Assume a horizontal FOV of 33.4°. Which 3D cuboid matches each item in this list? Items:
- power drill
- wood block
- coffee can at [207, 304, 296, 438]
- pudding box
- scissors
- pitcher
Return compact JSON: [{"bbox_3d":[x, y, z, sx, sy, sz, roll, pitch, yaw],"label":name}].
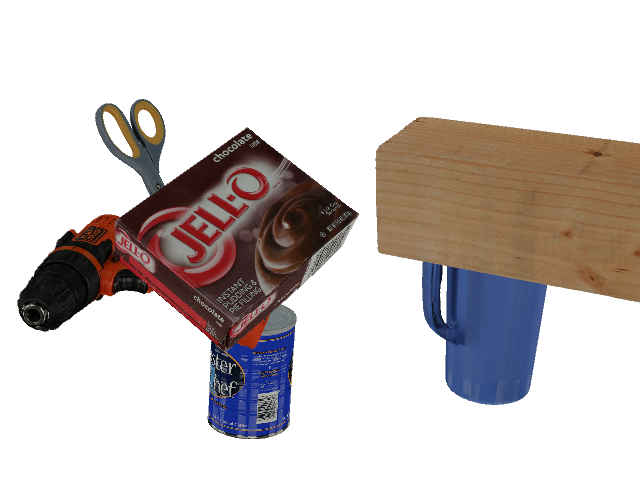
[{"bbox_3d":[-0.135,0.037,0.876,0.187,0.057,0.184,12,23,5],"label":"power drill"},{"bbox_3d":[0.153,-0.029,0.808,0.206,0.090,0.090,11,28,27],"label":"wood block"},{"bbox_3d":[-0.084,0.155,1.295,0.103,0.140,0.103,3,17,-1],"label":"coffee can"},{"bbox_3d":[-0.048,-0.003,0.610,0.090,0.039,0.113,39,51,14],"label":"pudding box"},{"bbox_3d":[-0.180,-0.076,1.209,0.016,0.201,0.096,-20,22,42],"label":"scissors"},{"bbox_3d":[0.207,0.077,1.323,0.149,0.243,0.144,7,20,15],"label":"pitcher"}]
